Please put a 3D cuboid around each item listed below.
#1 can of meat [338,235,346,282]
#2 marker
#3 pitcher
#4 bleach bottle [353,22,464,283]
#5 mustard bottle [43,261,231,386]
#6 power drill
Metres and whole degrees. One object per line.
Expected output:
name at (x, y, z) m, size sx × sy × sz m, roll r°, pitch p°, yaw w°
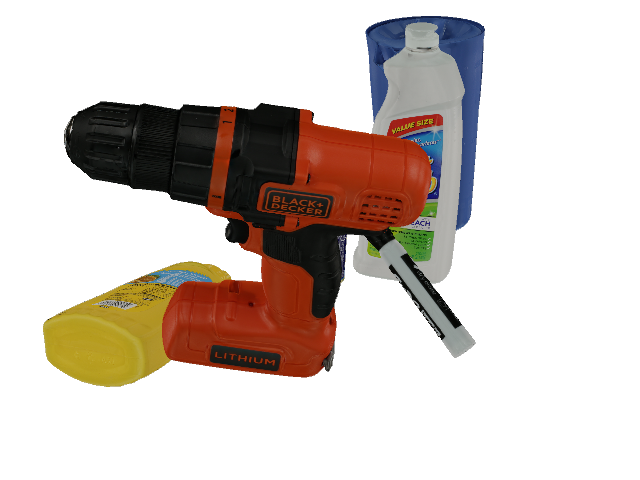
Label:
can of meat at (-0.009, -0.006, 1.217) m, size 0.057 × 0.084 × 0.102 m, roll -13°, pitch 39°, yaw -20°
marker at (0.066, 0.029, 0.753) m, size 0.020 × 0.121 × 0.020 m, roll -33°, pitch -15°, yaw -10°
pitcher at (0.130, -0.137, 1.249) m, size 0.149 × 0.243 × 0.145 m, roll -5°, pitch 26°, yaw -4°
bleach bottle at (0.085, -0.084, 1.026) m, size 0.103 × 0.251 × 0.068 m, roll 8°, pitch 29°, yaw 15°
mustard bottle at (-0.129, 0.058, 0.869) m, size 0.096 × 0.058 × 0.191 m, roll 4°, pitch 17°, yaw 26°
power drill at (-0.047, 0.002, 0.590) m, size 0.184 × 0.057 × 0.188 m, roll 9°, pitch -37°, yaw -4°
